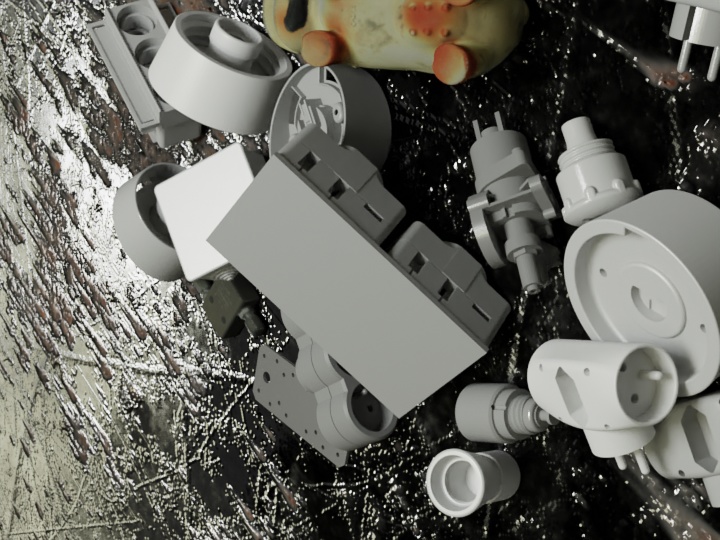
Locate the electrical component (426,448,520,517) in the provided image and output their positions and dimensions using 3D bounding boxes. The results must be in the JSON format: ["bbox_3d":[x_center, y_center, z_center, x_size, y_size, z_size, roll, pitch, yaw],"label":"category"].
[{"bbox_3d":[0.080,0.141,0.729,0.044,0.065,0.044,-3,84,35],"label":"electrical component"}]

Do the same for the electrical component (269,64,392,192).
[{"bbox_3d":[-0.025,-0.104,0.797,0.099,0.064,0.099,14,110,47],"label":"electrical component"}]

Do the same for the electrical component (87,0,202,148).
[{"bbox_3d":[-0.183,-0.175,0.962,0.121,0.079,0.063,60,158,21],"label":"electrical component"}]

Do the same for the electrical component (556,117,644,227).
[{"bbox_3d":[0.137,-0.059,0.636,0.048,0.048,0.062,-32,67,48],"label":"electrical component"}]

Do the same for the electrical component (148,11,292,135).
[{"bbox_3d":[-0.105,-0.162,0.847,0.108,0.108,0.060,49,125,30],"label":"electrical component"}]

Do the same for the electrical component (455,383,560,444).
[{"bbox_3d":[0.099,0.096,0.716,0.078,0.040,0.040,-6,94,50],"label":"electrical component"}]

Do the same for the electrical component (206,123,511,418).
[{"bbox_3d":[0.000,0.000,0.743,0.186,0.060,0.105,43,135,-3],"label":"electrical component"}]

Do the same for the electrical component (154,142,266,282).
[{"bbox_3d":[-0.111,-0.046,0.896,0.100,0.048,0.099,-26,78,17],"label":"electrical component"}]

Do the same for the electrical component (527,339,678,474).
[{"bbox_3d":[0.139,0.077,0.597,0.077,0.043,0.079,-3,112,63],"label":"electrical component"}]

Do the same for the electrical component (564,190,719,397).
[{"bbox_3d":[0.172,0.008,0.589,0.108,0.060,0.108,43,151,32],"label":"electrical component"}]

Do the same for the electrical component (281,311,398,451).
[{"bbox_3d":[-0.026,0.075,0.848,0.074,0.052,0.138,-31,75,48],"label":"electrical component"}]

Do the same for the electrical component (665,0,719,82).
[{"bbox_3d":[0.184,-0.138,0.560,0.083,0.047,0.075,29,120,42],"label":"electrical component"}]

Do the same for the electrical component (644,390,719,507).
[{"bbox_3d":[0.205,0.105,0.593,0.077,0.043,0.079,-27,77,49],"label":"electrical component"}]

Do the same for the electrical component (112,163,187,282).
[{"bbox_3d":[-0.173,-0.044,0.960,0.064,0.099,0.099,-32,74,41],"label":"electrical component"}]
